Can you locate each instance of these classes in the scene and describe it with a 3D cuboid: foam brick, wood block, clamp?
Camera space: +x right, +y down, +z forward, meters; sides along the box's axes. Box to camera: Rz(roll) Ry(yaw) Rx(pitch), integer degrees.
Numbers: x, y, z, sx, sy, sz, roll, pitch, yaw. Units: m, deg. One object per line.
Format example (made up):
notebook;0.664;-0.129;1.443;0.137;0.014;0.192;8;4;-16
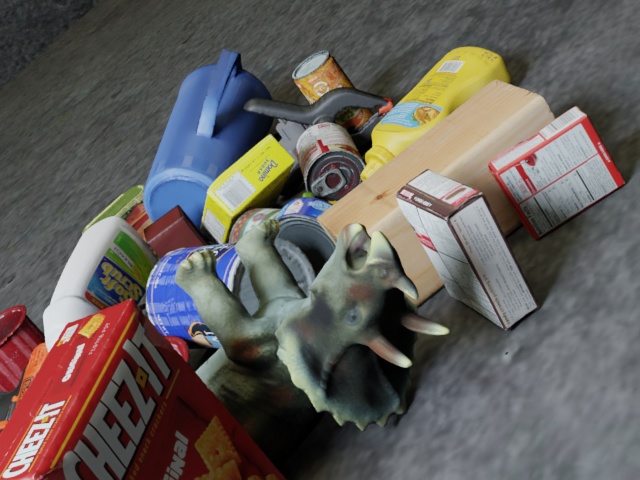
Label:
foam brick;-0.156;0.009;1.216;0.051;0.078;0.053;-37;22;-1
wood block;0.113;-0.038;0.933;0.206;0.090;0.091;-38;25;-3
clamp;0.005;-0.119;1.236;0.171;0.120;0.039;-9;23;9

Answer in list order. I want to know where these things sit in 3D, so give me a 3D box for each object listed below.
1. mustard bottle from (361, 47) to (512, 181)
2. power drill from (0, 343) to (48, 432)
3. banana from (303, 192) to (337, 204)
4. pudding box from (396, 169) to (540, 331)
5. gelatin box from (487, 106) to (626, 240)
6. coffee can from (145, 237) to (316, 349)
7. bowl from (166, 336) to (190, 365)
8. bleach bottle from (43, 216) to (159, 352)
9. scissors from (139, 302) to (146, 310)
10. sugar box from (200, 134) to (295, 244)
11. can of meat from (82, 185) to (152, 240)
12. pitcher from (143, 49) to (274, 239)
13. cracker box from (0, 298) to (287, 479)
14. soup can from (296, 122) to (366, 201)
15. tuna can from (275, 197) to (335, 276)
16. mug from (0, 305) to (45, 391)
mustard bottle;0.111;-0.125;1.126;0.191;0.058;0.096;-45;31;-19
power drill;-0.333;0.209;1.096;0.188;0.057;0.184;-23;42;30
banana;0.059;-0.042;1.053;0.198;0.037;0.069;-14;64;30
pudding box;0.113;0.007;0.824;0.039;0.113;0.090;-37;25;-10
gelatin box;0.193;-0.055;0.876;0.089;0.073;0.030;-33;23;9
coffee can;-0.085;0.053;1.012;0.141;0.102;0.102;-6;38;48
bowl;-0.172;0.163;0.986;0.162;0.055;0.162;-29;25;15
bleach bottle;-0.226;0.069;1.097;0.068;0.102;0.251;-30;22;14
scissors;-0.163;0.061;1.116;0.096;0.016;0.201;-30;-2;39
sugar box;-0.082;-0.047;1.171;0.093;0.048;0.176;-42;-6;-14
can of meat;-0.233;-0.008;1.336;0.102;0.084;0.058;-45;26;-20
pitcher;-0.142;-0.119;1.352;0.145;0.149;0.242;-24;31;26
cracker box;-0.107;0.170;0.697;0.072;0.213;0.164;-22;28;27
soup can;0.012;-0.083;1.171;0.068;0.068;0.102;-33;24;7
tuna can;-0.007;0.001;1.023;0.086;0.086;0.033;-16;29;37
mug;-0.361;0.144;1.236;0.117;0.081;0.093;-45;26;-19
